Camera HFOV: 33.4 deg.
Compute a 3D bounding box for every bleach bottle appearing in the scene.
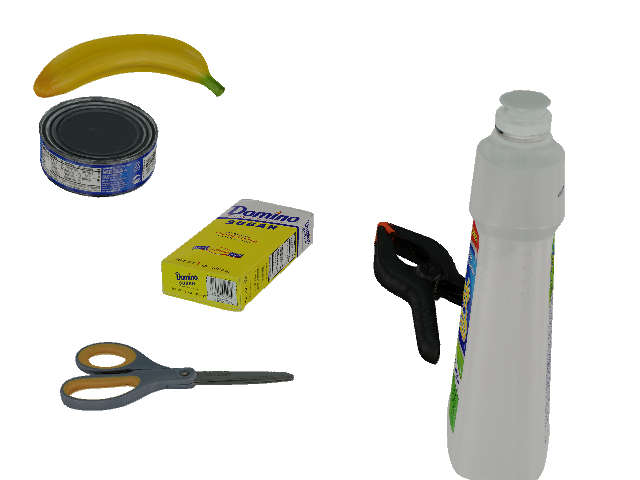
[{"bbox_3d":[0.117,0.026,0.659,0.068,0.251,0.102,3,30,8],"label":"bleach bottle"}]

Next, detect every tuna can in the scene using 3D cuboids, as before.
[{"bbox_3d":[-0.164,-0.069,0.789,0.086,0.034,0.086,7,39,-6],"label":"tuna can"}]

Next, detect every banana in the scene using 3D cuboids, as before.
[{"bbox_3d":[-0.190,-0.173,1.050,0.197,0.070,0.037,-7,-39,-30],"label":"banana"}]

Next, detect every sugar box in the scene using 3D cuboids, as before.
[{"bbox_3d":[-0.084,0.011,1.134,0.093,0.048,0.176,12,31,20],"label":"sugar box"}]

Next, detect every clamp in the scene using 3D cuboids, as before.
[{"bbox_3d":[0.114,0.041,1.006,0.120,0.039,0.171,-6,45,-27],"label":"clamp"}]

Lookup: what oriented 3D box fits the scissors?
[{"bbox_3d":[-0.134,0.114,0.960,0.201,0.016,0.096,-8,32,-18],"label":"scissors"}]
